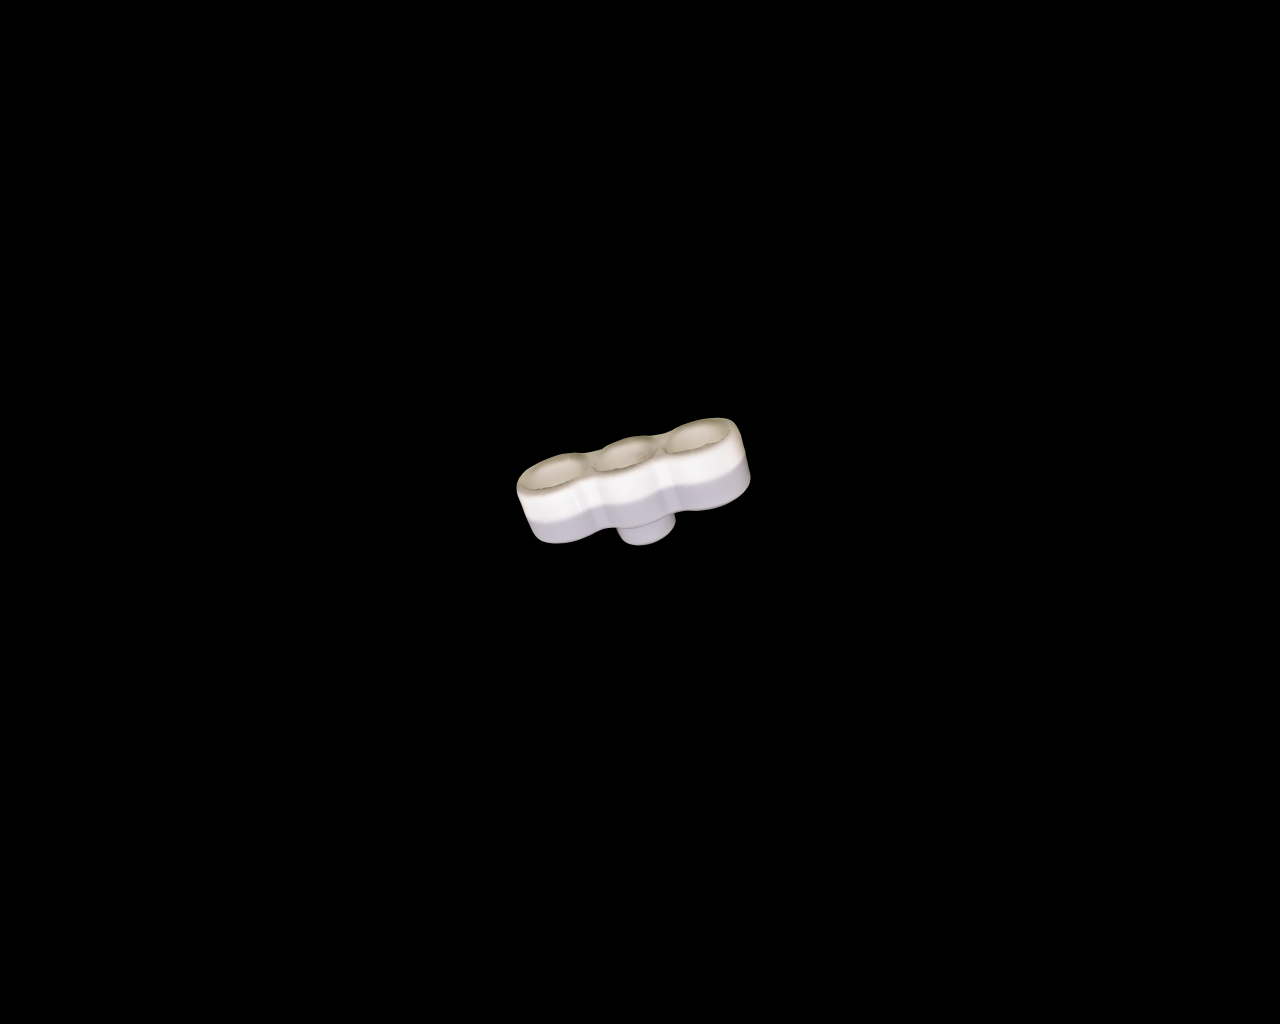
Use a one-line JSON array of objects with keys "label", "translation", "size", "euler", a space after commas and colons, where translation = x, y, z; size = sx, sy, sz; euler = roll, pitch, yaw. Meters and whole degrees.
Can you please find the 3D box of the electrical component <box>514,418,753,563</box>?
[{"label": "electrical component", "translation": [0.001, -0.003, 0.650], "size": [0.138, 0.073, 0.052], "euler": [-14, 26, 7]}]
